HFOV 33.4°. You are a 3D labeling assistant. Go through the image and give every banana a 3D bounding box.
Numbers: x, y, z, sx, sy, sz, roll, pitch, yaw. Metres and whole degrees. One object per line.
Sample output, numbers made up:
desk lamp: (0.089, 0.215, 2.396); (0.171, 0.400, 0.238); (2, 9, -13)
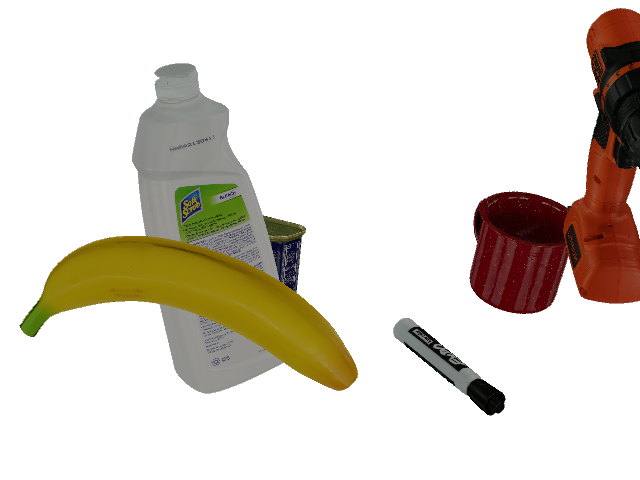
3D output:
banana: (-0.072, 0.035, 0.607); (0.198, 0.070, 0.037); (10, 25, 7)

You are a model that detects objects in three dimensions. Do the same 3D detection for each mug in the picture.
mug: (0.177, 0.007, 0.985); (0.093, 0.081, 0.117); (-11, 37, -28)

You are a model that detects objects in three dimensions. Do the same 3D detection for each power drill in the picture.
power drill: (0.218, -0.049, 0.760); (0.057, 0.188, 0.184); (3, 37, 4)

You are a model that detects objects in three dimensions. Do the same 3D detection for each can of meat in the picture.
can of meat: (-0.068, 0.022, 1.028); (0.102, 0.084, 0.057); (15, 18, 30)

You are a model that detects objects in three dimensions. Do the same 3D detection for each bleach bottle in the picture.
bleach bottle: (-0.082, -0.012, 0.806); (0.102, 0.251, 0.068); (-23, 32, -29)

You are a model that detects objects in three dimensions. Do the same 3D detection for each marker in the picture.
marker: (0.094, 0.092, 0.782); (0.020, 0.020, 0.121); (0, 23, -32)
